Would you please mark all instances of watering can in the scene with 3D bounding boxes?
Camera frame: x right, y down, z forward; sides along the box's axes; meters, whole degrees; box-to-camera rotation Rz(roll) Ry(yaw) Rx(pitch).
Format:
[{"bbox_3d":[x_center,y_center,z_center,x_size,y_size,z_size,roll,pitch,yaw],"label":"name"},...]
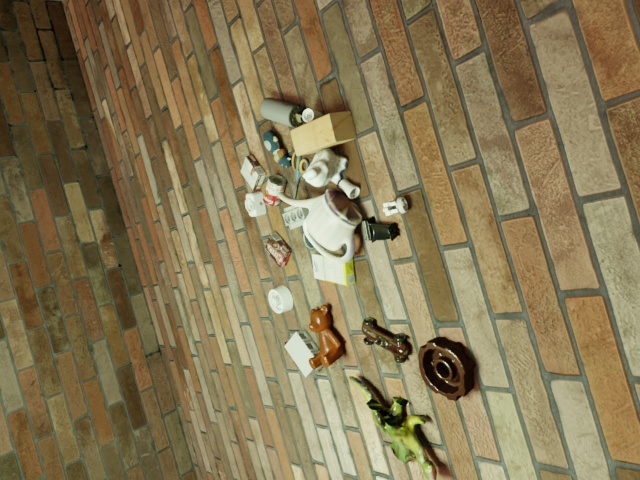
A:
[{"bbox_3d":[0.005,-0.085,1.679,0.351,0.105,0.220,50,129,16],"label":"watering can"}]

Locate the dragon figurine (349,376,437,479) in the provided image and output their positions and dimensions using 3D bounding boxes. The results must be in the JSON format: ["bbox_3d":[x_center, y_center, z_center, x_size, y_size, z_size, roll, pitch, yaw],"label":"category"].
[{"bbox_3d":[0.237,0.628,1.683,0.414,0.123,0.238,28,133,54],"label":"dragon figurine"}]

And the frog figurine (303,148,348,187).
[{"bbox_3d":[-0.003,-0.221,1.627,0.135,0.161,0.124,-47,66,48],"label":"frog figurine"}]
